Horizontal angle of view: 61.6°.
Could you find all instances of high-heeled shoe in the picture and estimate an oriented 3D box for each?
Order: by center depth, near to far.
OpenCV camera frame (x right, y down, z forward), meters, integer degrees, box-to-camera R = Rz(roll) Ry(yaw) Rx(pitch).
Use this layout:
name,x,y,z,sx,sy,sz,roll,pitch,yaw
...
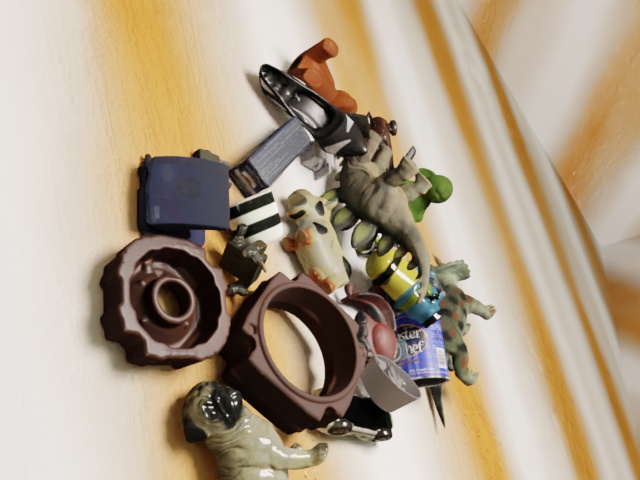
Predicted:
name,x,y,z,sx,sy,sz,roll,pitch,yaw
high-heeled shoe,-0.014,-0.251,1.020,0.086,0.249,0.145,-51,148,-7

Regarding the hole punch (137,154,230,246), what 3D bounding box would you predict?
name,x,y,z,sx,sy,sz,roll,pitch,yaw
hole punch,-0.189,-0.058,0.754,0.115,0.092,0.142,17,61,-44

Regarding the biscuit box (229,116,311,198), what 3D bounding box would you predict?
name,x,y,z,sx,sy,sz,roll,pitch,yaw
biscuit box,-0.085,-0.152,0.968,0.062,0.059,0.203,54,37,-15

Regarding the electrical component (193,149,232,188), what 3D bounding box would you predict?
name,x,y,z,sx,sy,sz,roll,pitch,yaw
electrical component,-0.180,-0.114,0.853,0.094,0.021,0.063,16,57,-47

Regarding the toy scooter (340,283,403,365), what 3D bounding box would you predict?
name,x,y,z,sx,sy,sz,roll,pitch,yaw
toy scooter,0.092,0.151,1.013,0.135,0.075,0.184,36,42,-37

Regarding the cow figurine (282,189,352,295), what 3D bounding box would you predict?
name,x,y,z,sx,sy,sz,roll,pitch,yaw
cow figurine,-0.002,-0.003,0.971,0.127,0.085,0.195,-22,86,-49

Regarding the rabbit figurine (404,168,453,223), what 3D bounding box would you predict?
name,x,y,z,sx,sy,sz,roll,pitch,yaw
rabbit figurine,0.245,-0.100,1.277,0.121,0.170,0.159,57,36,-15

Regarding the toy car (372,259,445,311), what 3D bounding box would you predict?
name,x,y,z,sx,sy,sz,roll,pitch,yaw
toy car,0.182,0.090,1.159,0.161,0.109,0.103,33,22,-23

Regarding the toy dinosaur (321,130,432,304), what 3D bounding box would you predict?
name,x,y,z,sx,sy,sz,roll,pitch,yaw
toy dinosaur,0.115,-0.069,1.031,0.105,0.198,0.472,36,13,-37

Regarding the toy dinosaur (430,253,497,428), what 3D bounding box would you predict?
name,x,y,z,sx,sy,sz,roll,pitch,yaw
toy dinosaur,0.280,0.192,1.211,0.192,0.131,0.405,40,46,-14

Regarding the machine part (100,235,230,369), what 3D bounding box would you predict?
name,x,y,z,sx,sy,sz,roll,pitch,yaw
machine part,-0.196,0.080,0.690,0.179,0.056,0.179,29,48,-39

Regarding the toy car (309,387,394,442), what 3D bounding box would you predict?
name,x,y,z,sx,sy,sz,roll,pitch,yaw
toy car,0.059,0.294,0.905,0.201,0.056,0.073,29,42,-43

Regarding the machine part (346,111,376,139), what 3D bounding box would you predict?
name,x,y,z,sx,sy,sz,roll,pitch,yaw
machine part,0.055,-0.246,1.165,0.139,0.084,0.039,-11,46,-29

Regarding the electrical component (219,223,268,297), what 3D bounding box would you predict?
name,x,y,z,sx,sy,sz,roll,pitch,yaw
electrical component,-0.113,0.035,0.797,0.078,0.102,0.045,37,35,4

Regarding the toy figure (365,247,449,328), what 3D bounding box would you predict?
name,x,y,z,sx,sy,sz,roll,pitch,yaw
toy figure,0.165,0.089,1.038,0.180,0.082,0.089,51,16,10

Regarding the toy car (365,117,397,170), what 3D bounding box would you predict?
name,x,y,z,sx,sy,sz,roll,pitch,yaw
toy car,0.145,-0.208,1.274,0.053,0.089,0.202,84,3,-63

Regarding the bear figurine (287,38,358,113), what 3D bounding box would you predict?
name,x,y,z,sx,sy,sz,roll,pitch,yaw
bear figurine,0.024,-0.315,1.157,0.195,0.132,0.120,40,72,-28

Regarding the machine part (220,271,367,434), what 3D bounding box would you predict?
name,x,y,z,sx,sy,sz,roll,pitch,yaw
machine part,-0.035,0.161,0.796,0.201,0.087,0.201,44,40,-10

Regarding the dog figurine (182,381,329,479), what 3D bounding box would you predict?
name,x,y,z,sx,sy,sz,roll,pitch,yaw
dog figurine,-0.108,0.286,0.670,0.190,0.121,0.172,31,47,-17
